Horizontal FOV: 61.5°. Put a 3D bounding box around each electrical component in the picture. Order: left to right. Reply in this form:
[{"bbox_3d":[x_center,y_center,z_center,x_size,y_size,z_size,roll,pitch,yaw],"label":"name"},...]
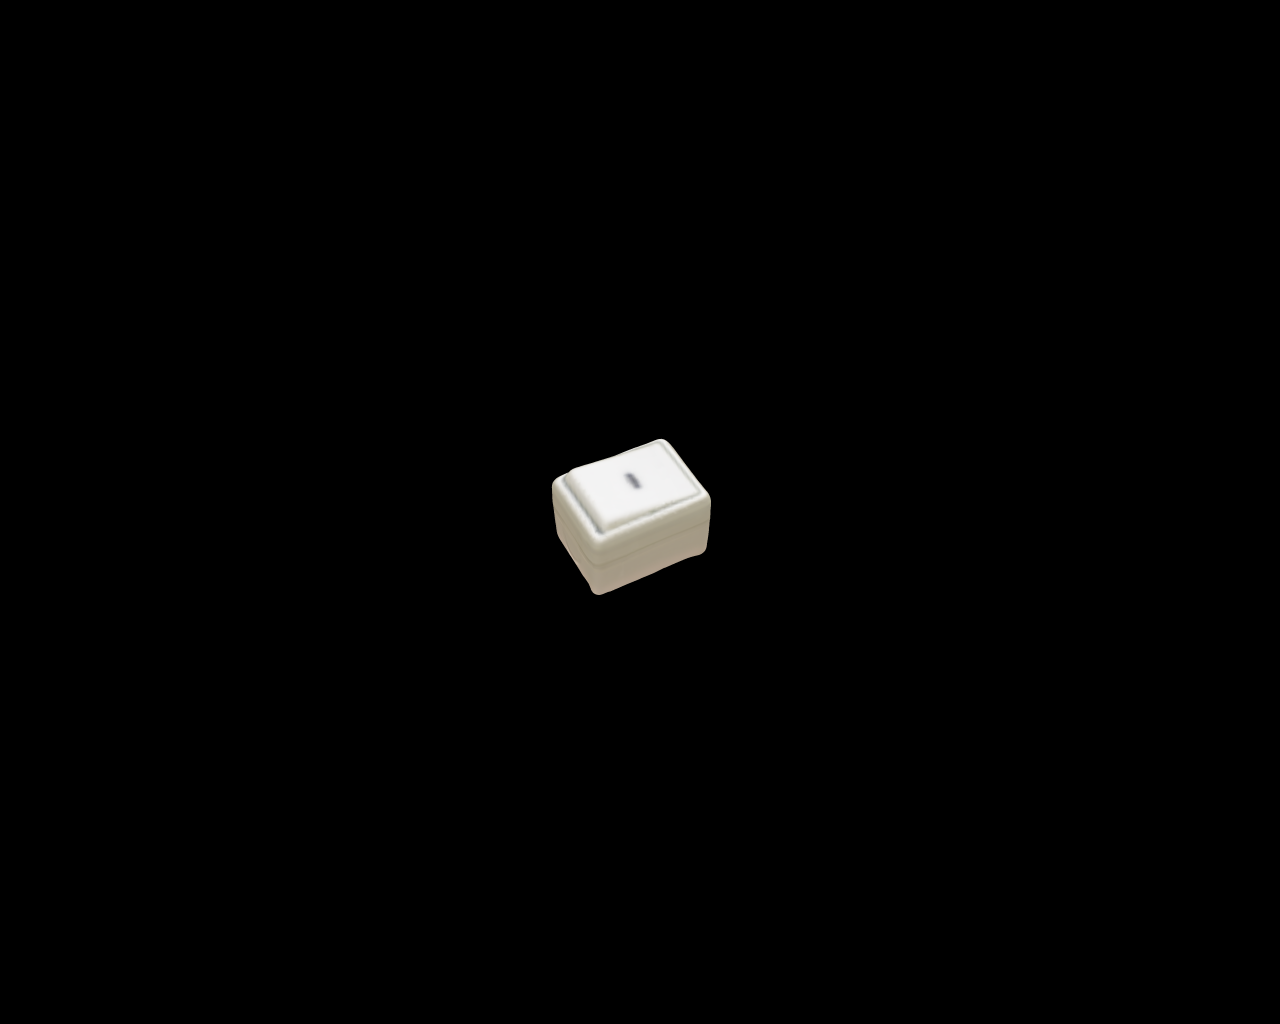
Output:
[{"bbox_3d":[0.001,-0.003,0.650,0.096,0.062,0.061,-22,-38,-18],"label":"electrical component"}]
